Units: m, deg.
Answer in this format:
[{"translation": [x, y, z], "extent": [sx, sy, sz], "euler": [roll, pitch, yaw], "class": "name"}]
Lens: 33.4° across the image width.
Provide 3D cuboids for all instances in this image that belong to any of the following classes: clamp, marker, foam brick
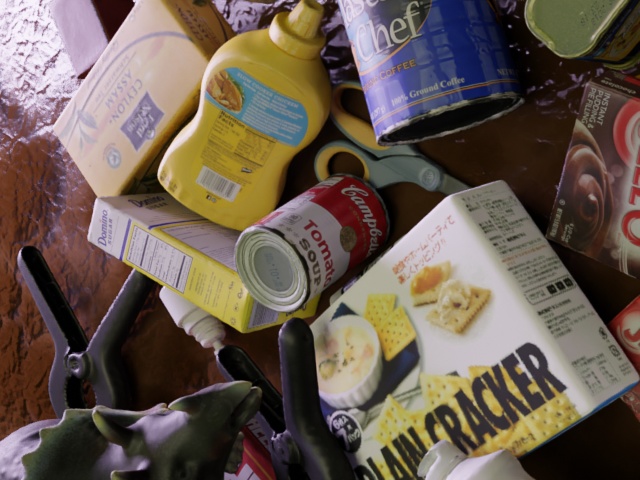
[{"translation": [-0.012, 0.136, 0.762], "extent": [0.171, 0.039, 0.120], "euler": [61, 151, 9], "class": "clamp"}, {"translation": [-0.206, 0.106, 0.978], "extent": [0.165, 0.036, 0.210], "euler": [-3, 96, 35], "class": "clamp"}, {"translation": [0.049, 0.018, 0.786], "extent": [0.121, 0.020, 0.020], "euler": [-43, 71, 38], "class": "marker"}, {"translation": [-0.189, -0.183, 0.925], "extent": [0.051, 0.052, 0.078], "euler": [-32, 75, 34], "class": "foam brick"}]

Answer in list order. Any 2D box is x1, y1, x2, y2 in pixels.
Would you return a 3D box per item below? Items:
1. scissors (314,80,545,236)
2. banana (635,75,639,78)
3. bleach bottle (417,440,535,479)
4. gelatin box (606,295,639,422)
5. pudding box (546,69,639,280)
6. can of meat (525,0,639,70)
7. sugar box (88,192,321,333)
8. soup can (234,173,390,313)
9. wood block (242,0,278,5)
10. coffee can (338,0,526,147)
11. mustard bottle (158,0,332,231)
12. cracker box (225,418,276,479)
[{"translation": [0.067, -0.036, 0.778], "extent": [0.202, 0.016, 0.096], "euler": [48, 121, 22], "class": "scissors"}, {"translation": [0.247, -0.065, 0.634], "extent": [0.198, 0.037, 0.069], "euler": [16, 125, 35], "class": "banana"}, {"translation": [0.161, 0.194, 0.605], "extent": [0.251, 0.067, 0.103], "euler": [36, 114, 30], "class": "bleach bottle"}, {"translation": [0.220, 0.079, 0.670], "extent": [0.089, 0.030, 0.073], "euler": [51, 121, 20], "class": "gelatin box"}, {"translation": [0.194, -0.035, 0.642], "extent": [0.090, 0.039, 0.113], "euler": [28, 129, 29], "class": "pudding box"}, {"translation": [0.180, -0.154, 0.640], "extent": [0.057, 0.083, 0.102], "euler": [47, 120, 22], "class": "can of meat"}, {"translation": [-0.092, 0.014, 0.852], "extent": [0.176, 0.093, 0.048], "euler": [24, 109, 32], "class": "sugar box"}, {"translation": [-0.005, 0.001, 0.771], "extent": [0.069, 0.102, 0.068], "euler": [20, 126, 31], "class": "soup can"}, {"translation": [-0.060, -0.293, 0.795], "extent": [0.090, 0.090, 0.206], "euler": [-19, 84, 36], "class": "wood block"}, {"translation": [0.068, -0.144, 0.711], "extent": [0.103, 0.102, 0.140], "euler": [-19, 84, 36], "class": "coffee can"}, {"translation": [-0.046, -0.098, 0.799], "extent": [0.096, 0.058, 0.192], "euler": [30, 126, -3], "class": "mustard bottle"}, {"translation": [-0.060, 0.263, 0.869], "extent": [0.164, 0.071, 0.214], "euler": [44, 117, 24], "class": "cracker box"}]
